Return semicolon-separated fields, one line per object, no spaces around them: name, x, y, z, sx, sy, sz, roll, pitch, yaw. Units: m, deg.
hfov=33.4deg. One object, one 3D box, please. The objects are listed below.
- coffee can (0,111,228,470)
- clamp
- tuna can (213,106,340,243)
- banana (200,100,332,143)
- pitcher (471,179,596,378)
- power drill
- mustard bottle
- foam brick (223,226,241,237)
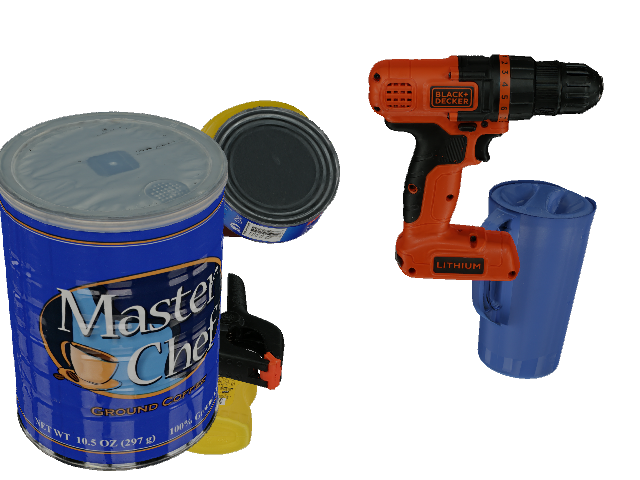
coffee can;-0.098;0.023;0.511;0.103;0.140;0.103;4;32;-2
clamp;-0.082;0.080;0.983;0.120;0.039;0.172;-29;42;-36
tuna can;-0.033;-0.042;0.693;0.086;0.086;0.034;0;-23;-16
banana;-0.066;-0.105;1.040;0.070;0.037;0.197;42;35;23
pitcher;0.262;0.054;1.373;0.149;0.243;0.145;5;23;3
power drill;0.131;-0.061;0.876;0.184;0.188;0.057;2;24;7
mustard bottle;-0.128;0.187;1.324;0.096;0.058;0.191;0;25;1
foam brick;-0.100;-0.038;1.321;0.078;0.053;0.051;2;28;5
